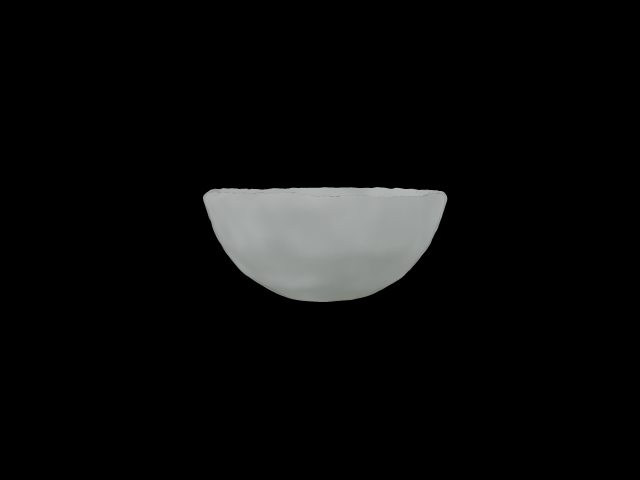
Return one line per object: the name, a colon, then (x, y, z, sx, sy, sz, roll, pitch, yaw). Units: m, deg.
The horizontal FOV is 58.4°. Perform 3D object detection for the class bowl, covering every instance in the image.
bowl: (0.004, 0.001, 0.400, 0.167, 0.075, 0.167, 0, 7, 0)
